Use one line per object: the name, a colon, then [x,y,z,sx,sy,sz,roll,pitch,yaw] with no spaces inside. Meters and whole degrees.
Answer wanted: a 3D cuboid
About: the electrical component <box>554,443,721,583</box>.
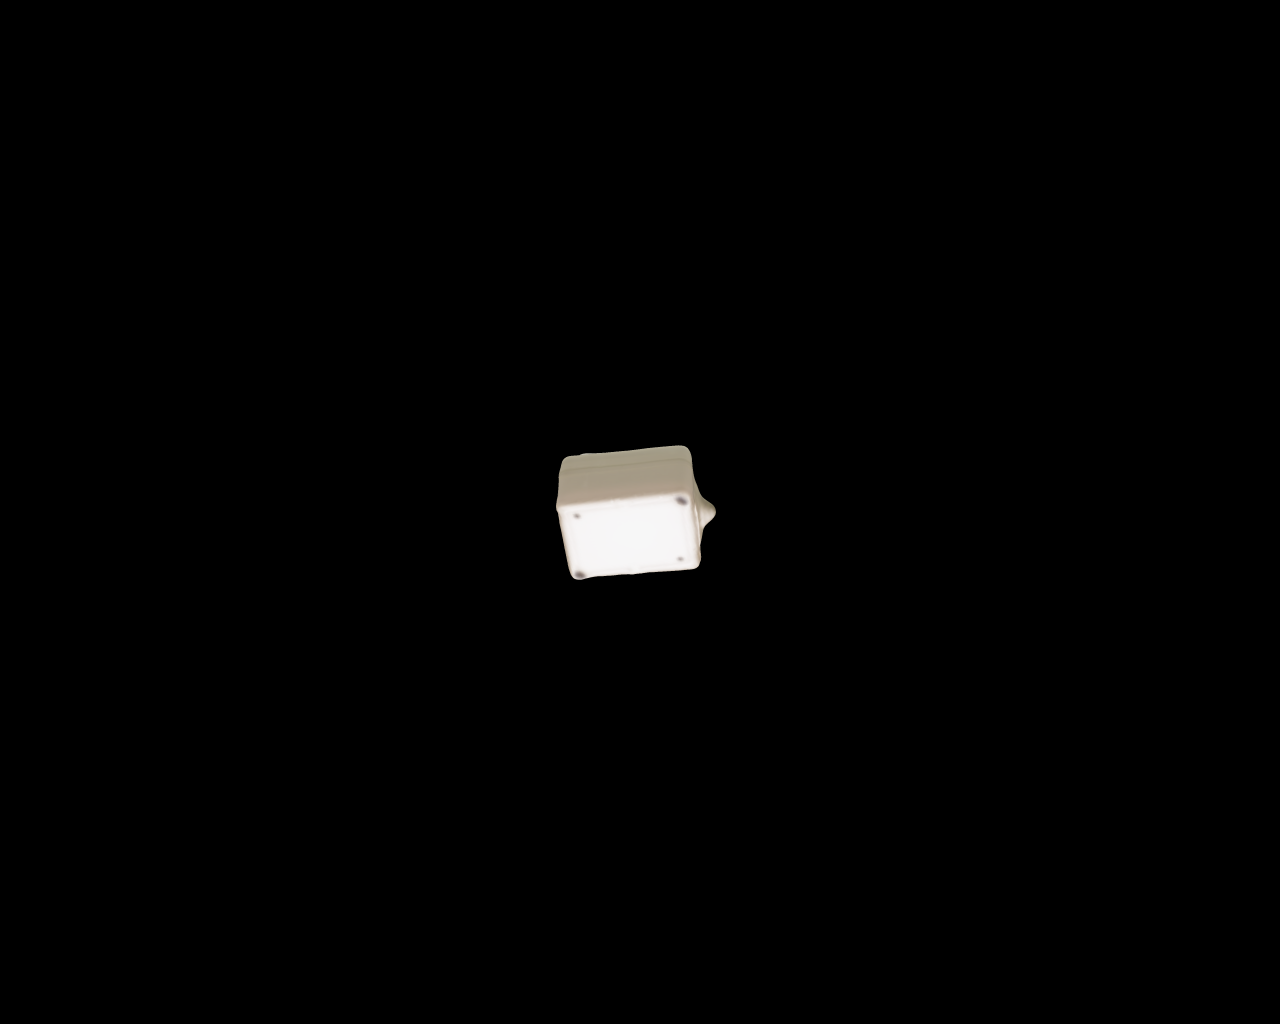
electrical component: [0.001,-0.003,0.650,0.096,0.061,0.061,-5,37,4]
